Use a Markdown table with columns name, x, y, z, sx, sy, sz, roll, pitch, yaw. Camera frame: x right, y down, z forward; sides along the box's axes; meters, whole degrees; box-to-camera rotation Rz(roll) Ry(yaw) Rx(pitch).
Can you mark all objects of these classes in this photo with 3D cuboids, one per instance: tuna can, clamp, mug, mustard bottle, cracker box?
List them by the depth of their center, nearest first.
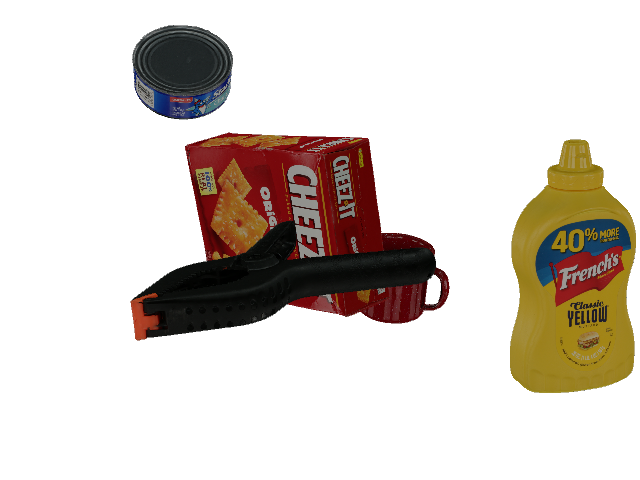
| name | x | y | z | sx | sy | sz | roll | pitch | yaw |
| --- | --- | --- | --- | --- | --- | --- | --- | --- | --- |
| clamp | -0.034 | 0.028 | 0.743 | 0.165 | 0.036 | 0.209 | 8 | 19 | 41 |
| mustard bottle | 0.195 | 0.018 | 0.820 | 0.096 | 0.192 | 0.058 | -6 | 16 | -12 |
| tuna can | -0.119 | -0.146 | 0.925 | 0.086 | 0.086 | 0.034 | 0 | -37 | -8 |
| cracker box | -0.038 | -0.021 | 1.080 | 0.071 | 0.164 | 0.214 | -22 | 21 | -39 |
| mug | 0.097 | 0.048 | 1.262 | 0.117 | 0.081 | 0.093 | 14 | 25 | 23 |
